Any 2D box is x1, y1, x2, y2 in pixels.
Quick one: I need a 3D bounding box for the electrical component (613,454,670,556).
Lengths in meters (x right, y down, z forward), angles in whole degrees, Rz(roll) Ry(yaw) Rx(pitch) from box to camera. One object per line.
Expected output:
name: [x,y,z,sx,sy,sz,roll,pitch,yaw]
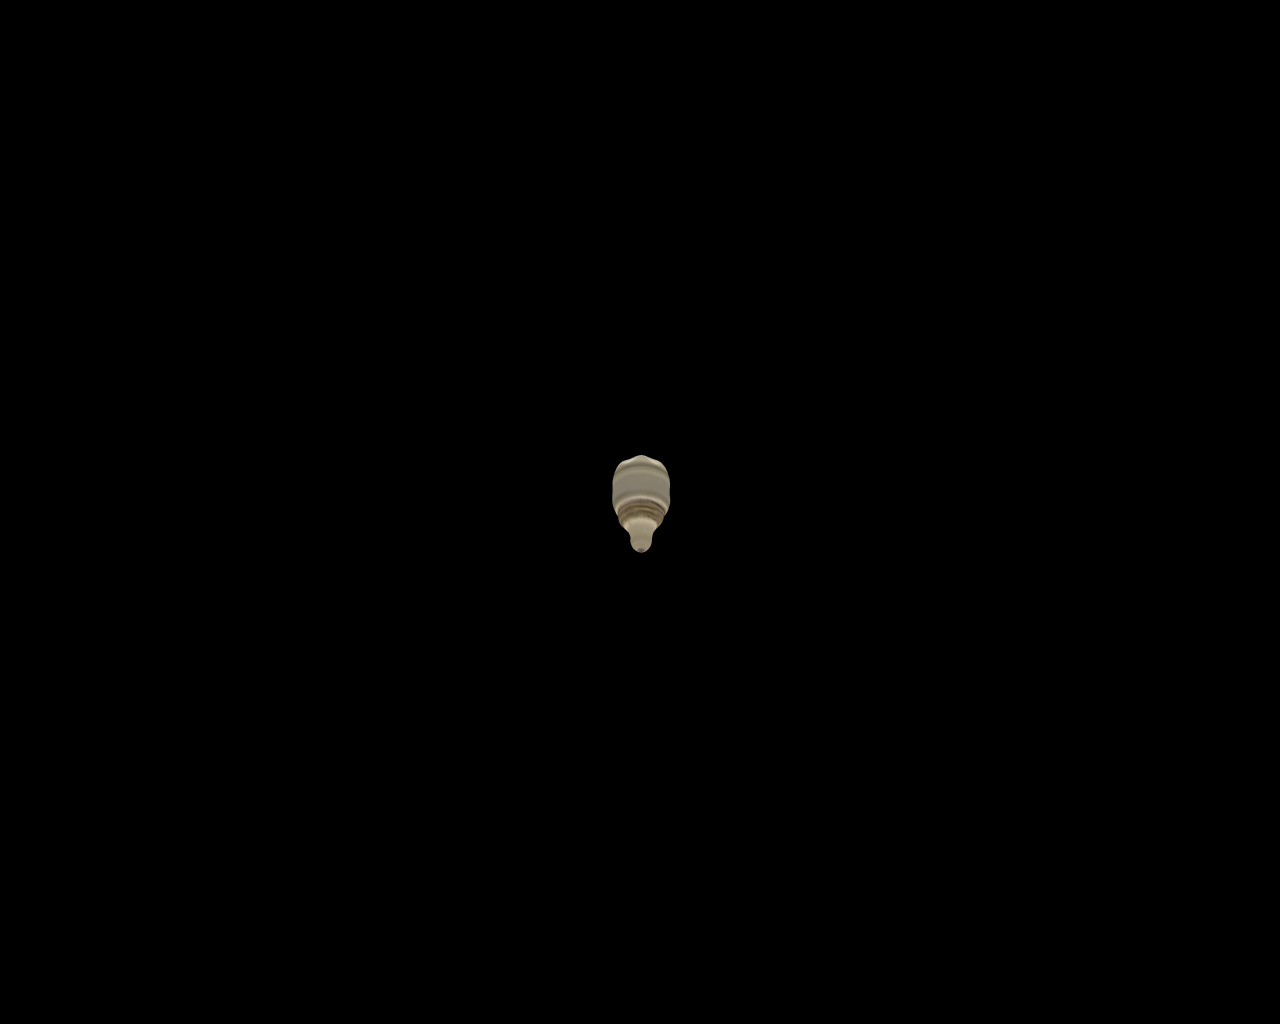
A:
electrical component: [0.001,-0.003,0.650,0.035,0.061,0.035,0,-33,0]
